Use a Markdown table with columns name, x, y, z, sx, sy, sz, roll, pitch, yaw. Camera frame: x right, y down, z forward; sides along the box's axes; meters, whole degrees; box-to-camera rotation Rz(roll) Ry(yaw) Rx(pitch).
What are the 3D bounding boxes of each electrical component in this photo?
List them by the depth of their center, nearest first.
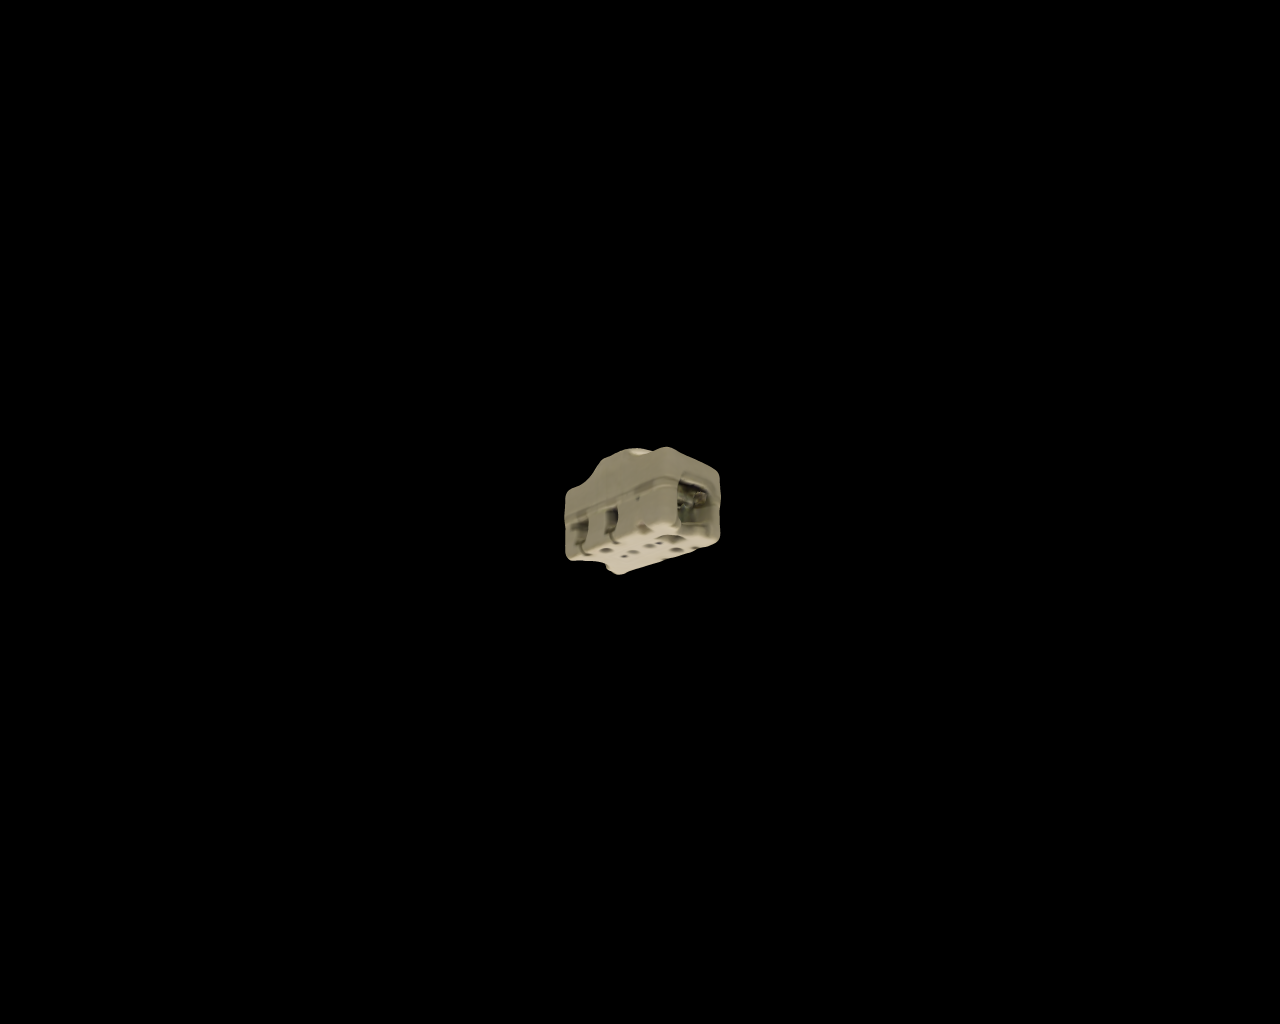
| name | x | y | z | sx | sy | sz | roll | pitch | yaw |
| --- | --- | --- | --- | --- | --- | --- | --- | --- | --- |
| electrical component | 0.001 | -0.003 | 0.650 | 0.050 | 0.056 | 0.089 | 22 | -31 | -40 |
